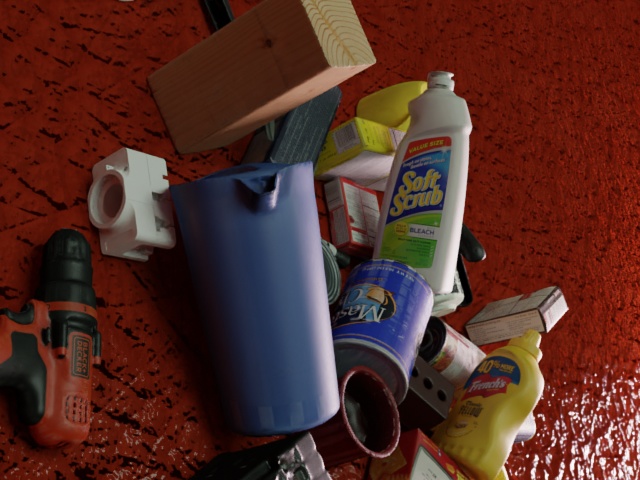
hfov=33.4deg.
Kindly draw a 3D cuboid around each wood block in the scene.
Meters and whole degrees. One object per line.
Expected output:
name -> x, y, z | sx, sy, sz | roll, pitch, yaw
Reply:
wood block -> -0.062, -0.170, 1.066 | 0.090, 0.206, 0.091 | -19, 86, -55

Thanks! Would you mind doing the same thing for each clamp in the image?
clamp -> -0.140, -0.305, 1.193 | 0.120, 0.039, 0.171 | 32, 41, -51
clamp -> 0.159, -0.021, 1.386 | 0.164, 0.036, 0.210 | 85, -15, -59

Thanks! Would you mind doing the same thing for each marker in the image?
marker -> -0.008, 0.001, 1.199 | 0.121, 0.020, 0.020 | 34, 45, -38

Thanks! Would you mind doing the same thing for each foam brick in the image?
foam brick -> 0.105, 0.172, 1.203 | 0.078, 0.051, 0.053 | 41, 40, -13

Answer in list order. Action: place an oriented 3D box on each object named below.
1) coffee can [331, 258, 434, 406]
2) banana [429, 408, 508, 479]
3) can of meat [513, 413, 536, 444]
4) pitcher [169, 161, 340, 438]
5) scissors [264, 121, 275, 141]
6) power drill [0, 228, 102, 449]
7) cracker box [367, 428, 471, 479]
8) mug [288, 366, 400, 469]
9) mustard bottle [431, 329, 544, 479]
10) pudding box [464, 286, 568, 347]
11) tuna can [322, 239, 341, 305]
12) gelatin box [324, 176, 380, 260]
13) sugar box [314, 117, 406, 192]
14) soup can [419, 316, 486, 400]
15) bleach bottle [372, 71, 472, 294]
coffee can -> 0.059, 0.102, 1.152 | 0.102, 0.103, 0.140 | 50, 37, -21
banana -> 0.179, 0.259, 1.279 | 0.197, 0.037, 0.069 | 46, 68, -21
can of meat -> 0.224, 0.208, 1.349 | 0.083, 0.058, 0.102 | 13, 60, -52
pitcher -> -0.056, 0.051, 0.993 | 0.149, 0.145, 0.243 | -18, 99, -62
scissors -> -0.074, -0.185, 1.194 | 0.096, 0.016, 0.201 | 41, 28, -17
power drill -> -0.248, 0.056, 0.811 | 0.187, 0.057, 0.184 | 23, 53, -45
cracker box -> 0.108, 0.332, 1.106 | 0.164, 0.072, 0.213 | 45, 40, -25
mug -> 0.028, 0.184, 1.079 | 0.117, 0.082, 0.093 | 11, 61, -50
mustard bottle -> 0.201, 0.182, 1.217 | 0.058, 0.096, 0.191 | 46, 65, -24
pudding box -> 0.259, 0.102, 1.410 | 0.089, 0.114, 0.039 | -31, 100, -55
tuna can -> -0.017, 0.035, 1.153 | 0.086, 0.034, 0.086 | 31, 47, -40
gelatin box -> 0.042, -0.023, 1.272 | 0.073, 0.030, 0.089 | 18, 56, -49
sugar box -> 0.066, -0.101, 1.295 | 0.175, 0.093, 0.048 | 3, 67, -53
soup can -> 0.153, 0.144, 1.282 | 0.102, 0.069, 0.068 | 38, 43, -35
bleach bottle -> 0.117, -0.068, 1.227 | 0.068, 0.103, 0.251 | 6, 90, -67
